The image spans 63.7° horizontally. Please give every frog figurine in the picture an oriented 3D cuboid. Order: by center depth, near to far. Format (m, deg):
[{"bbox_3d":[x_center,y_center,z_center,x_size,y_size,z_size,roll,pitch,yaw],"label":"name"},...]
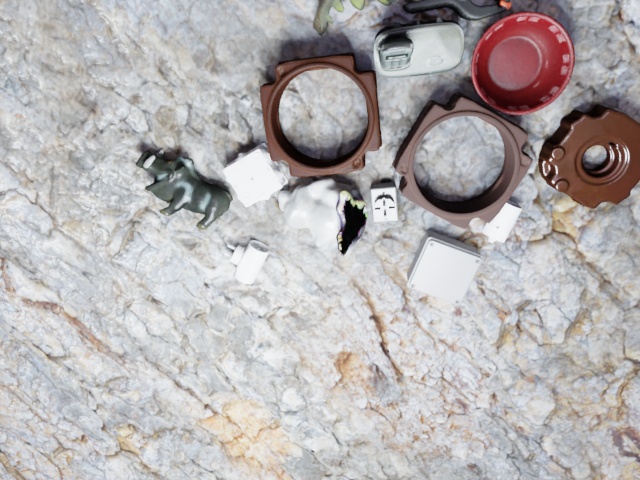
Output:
[{"bbox_3d":[0.003,-0.048,0.962,0.160,0.124,0.135,13,125,40],"label":"frog figurine"}]
